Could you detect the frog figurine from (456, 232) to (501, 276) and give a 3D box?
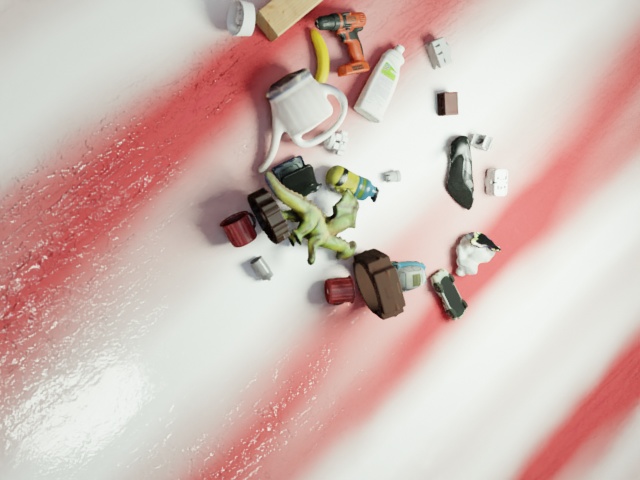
[{"bbox_3d":[0.541,0.054,1.827,0.137,0.125,0.156,3,133,-27],"label":"frog figurine"}]

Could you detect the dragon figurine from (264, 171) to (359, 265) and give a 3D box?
[{"bbox_3d":[0.005,-0.080,1.592,0.244,0.124,0.402,-30,121,-13],"label":"dragon figurine"}]

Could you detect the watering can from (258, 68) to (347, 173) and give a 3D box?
[{"bbox_3d":[-0.086,-0.370,1.554,0.348,0.105,0.222,-33,105,-2],"label":"watering can"}]
